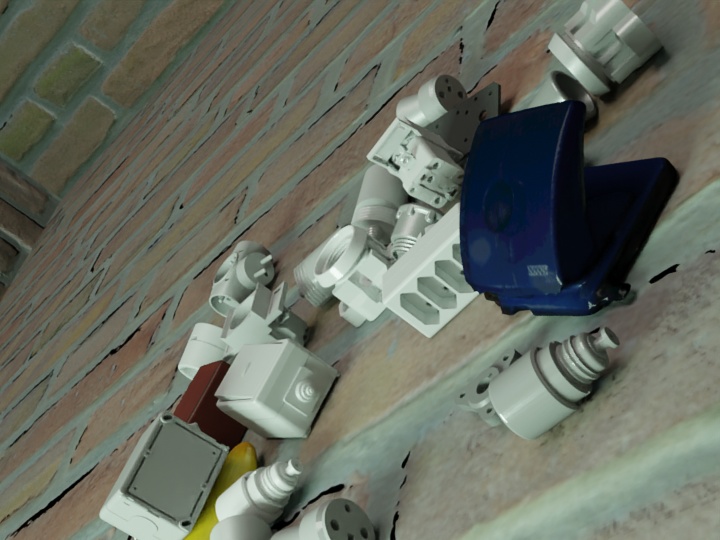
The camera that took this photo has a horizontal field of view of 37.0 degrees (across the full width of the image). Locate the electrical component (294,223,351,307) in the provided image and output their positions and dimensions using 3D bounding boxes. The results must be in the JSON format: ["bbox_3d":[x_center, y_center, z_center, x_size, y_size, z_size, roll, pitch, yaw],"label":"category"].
[{"bbox_3d":[-0.027,-0.001,0.959,0.081,0.043,0.043,-41,23,31],"label":"electrical component"}]

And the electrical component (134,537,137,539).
[{"bbox_3d":[-0.148,0.196,0.890,0.079,0.044,0.077,-35,4,-7],"label":"electrical component"}]

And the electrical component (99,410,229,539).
[{"bbox_3d":[-0.149,0.159,0.830,0.061,0.062,0.096,-47,14,46],"label":"electrical component"}]

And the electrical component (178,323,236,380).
[{"bbox_3d":[-0.148,0.086,1.069,0.055,0.055,0.047,-19,42,57],"label":"electrical component"}]

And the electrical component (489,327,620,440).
[{"bbox_3d":[0.105,0.058,0.574,0.078,0.040,0.040,-42,23,27],"label":"electrical component"}]

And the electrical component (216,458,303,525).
[{"bbox_3d":[-0.071,0.164,0.786,0.078,0.040,0.040,-43,22,24],"label":"electrical component"}]

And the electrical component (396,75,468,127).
[{"bbox_3d":[0.067,-0.151,0.998,0.055,0.045,0.045,-28,32,49],"label":"electrical component"}]

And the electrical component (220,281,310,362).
[{"bbox_3d":[-0.084,0.053,0.964,0.081,0.064,0.042,-41,24,30],"label":"electrical component"}]

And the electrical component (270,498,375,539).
[{"bbox_3d":[-0.024,0.171,0.663,0.055,0.045,0.045,-39,24,33],"label":"electrical component"}]

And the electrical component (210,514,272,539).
[{"bbox_3d":[-0.081,0.207,0.739,0.044,0.044,0.065,-46,26,20],"label":"electrical component"}]

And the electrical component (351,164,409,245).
[{"bbox_3d":[0.018,-0.053,0.945,0.043,0.043,0.081,-37,26,38],"label":"electrical component"}]

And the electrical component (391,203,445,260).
[{"bbox_3d":[0.044,-0.018,0.831,0.048,0.048,0.062,-11,53,62],"label":"electrical component"}]

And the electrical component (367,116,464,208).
[{"bbox_3d":[0.052,-0.087,0.890,0.042,0.081,0.063,-51,43,20],"label":"electrical component"}]

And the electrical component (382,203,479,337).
[{"bbox_3d":[0.060,-0.009,0.774,0.083,0.047,0.075,-44,22,23],"label":"electrical component"}]

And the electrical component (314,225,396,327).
[{"bbox_3d":[0.000,0.000,0.877,0.078,0.057,0.058,-47,21,16],"label":"electrical component"}]

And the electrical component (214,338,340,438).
[{"bbox_3d":[-0.067,0.094,0.864,0.096,0.061,0.061,-16,41,59],"label":"electrical component"}]

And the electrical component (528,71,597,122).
[{"bbox_3d":[0.134,-0.107,0.784,0.065,0.044,0.044,-46,20,34],"label":"electrical component"}]

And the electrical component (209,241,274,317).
[{"bbox_3d":[-0.118,0.005,1.150,0.079,0.044,0.077,-29,31,49],"label":"electrical component"}]

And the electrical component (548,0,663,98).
[{"bbox_3d":[0.172,-0.161,0.764,0.057,0.058,0.078,-44,22,17],"label":"electrical component"}]
